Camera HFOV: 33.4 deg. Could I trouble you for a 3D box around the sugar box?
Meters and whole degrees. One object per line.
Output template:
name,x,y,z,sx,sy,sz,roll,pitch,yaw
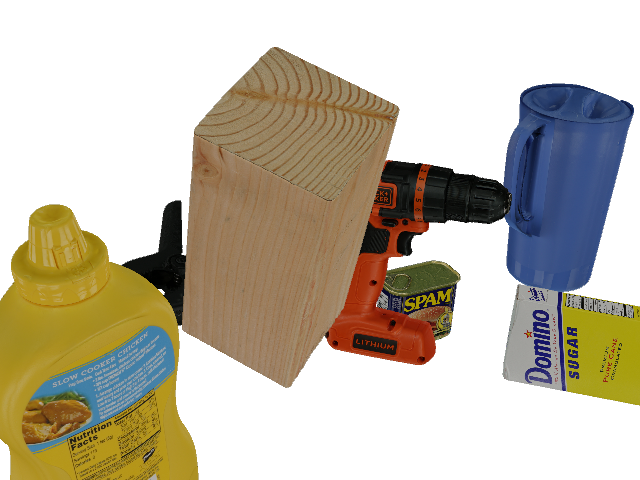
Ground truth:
sugar box,0.273,0.106,1.048,0.176,0.093,0.048,8,22,8

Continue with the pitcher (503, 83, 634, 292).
pitcher,0.289,-0.060,1.310,0.149,0.243,0.145,4,27,2

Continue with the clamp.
clamp,-0.137,0.028,1.009,0.165,0.036,0.209,25,37,29

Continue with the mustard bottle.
mustard bottle,-0.109,0.067,0.496,0.096,0.192,0.058,-27,43,-31

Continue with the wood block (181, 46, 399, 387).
wood block,-0.026,-0.007,0.684,0.091,0.090,0.206,28,-36,12

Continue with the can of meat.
can of meat,0.118,0.080,1.317,0.101,0.084,0.057,-11,31,-26

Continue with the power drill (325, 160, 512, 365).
power drill,0.077,0.018,0.990,0.185,0.188,0.057,9,20,17
